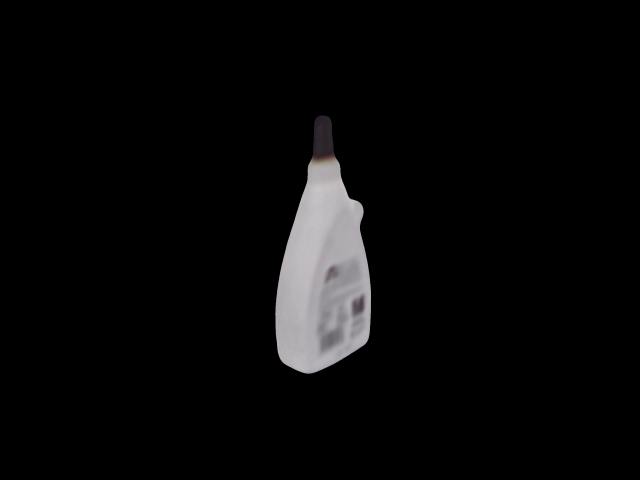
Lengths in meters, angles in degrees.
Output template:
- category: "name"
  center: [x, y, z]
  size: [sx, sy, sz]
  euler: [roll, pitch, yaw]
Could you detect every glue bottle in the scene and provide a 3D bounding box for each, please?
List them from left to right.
- category: "glue bottle"
  center: [0.004, 0.001, 0.400]
  size: [0.037, 0.173, 0.078]
  euler: [14, 22, 40]
